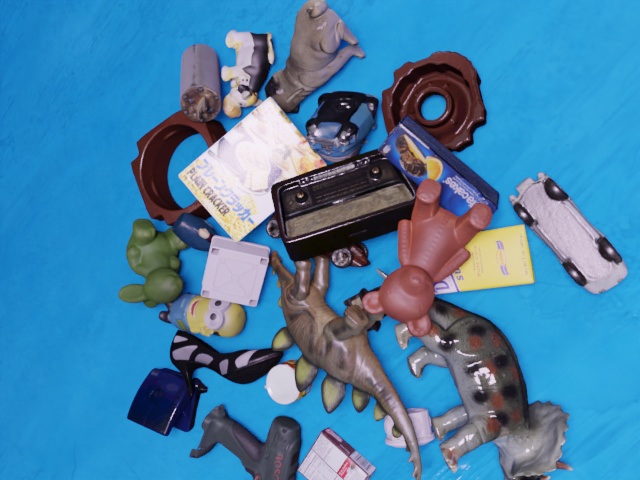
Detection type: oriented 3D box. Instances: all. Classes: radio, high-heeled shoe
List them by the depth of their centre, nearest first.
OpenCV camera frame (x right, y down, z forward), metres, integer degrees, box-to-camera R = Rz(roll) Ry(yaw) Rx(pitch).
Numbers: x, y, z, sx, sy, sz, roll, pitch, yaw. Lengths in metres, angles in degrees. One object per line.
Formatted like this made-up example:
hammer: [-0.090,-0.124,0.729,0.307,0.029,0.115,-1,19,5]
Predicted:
radio: [0.040,-0.061,0.888,0.230,0.073,0.131,-17,57,-1]
high-heeled shoe: [-0.185,0.208,1.042,0.249,0.086,0.145,-23,59,16]

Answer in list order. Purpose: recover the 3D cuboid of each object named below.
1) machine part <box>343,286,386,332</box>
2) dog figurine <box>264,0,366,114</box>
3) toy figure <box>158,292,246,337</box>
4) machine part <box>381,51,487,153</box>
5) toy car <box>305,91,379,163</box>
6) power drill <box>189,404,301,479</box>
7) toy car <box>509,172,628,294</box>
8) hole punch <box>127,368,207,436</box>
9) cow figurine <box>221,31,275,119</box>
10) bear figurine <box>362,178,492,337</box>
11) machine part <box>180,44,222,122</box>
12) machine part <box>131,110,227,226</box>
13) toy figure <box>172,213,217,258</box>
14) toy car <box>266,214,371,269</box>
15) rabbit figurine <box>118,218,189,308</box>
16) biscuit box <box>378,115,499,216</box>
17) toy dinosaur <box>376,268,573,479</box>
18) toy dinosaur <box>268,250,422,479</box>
machine part: [0.111,0.106,0.927,0.139,0.039,0.084,-33,67,21]
dog figurine: [-0.035,-0.315,0.943,0.190,0.172,0.121,-41,62,10]
toy figure: [-0.228,0.145,1.055,0.180,0.089,0.082,-1,83,32]
machine part: [0.190,-0.219,0.895,0.180,0.056,0.179,0,89,25]
toy car: [0.040,-0.186,0.931,0.109,0.162,0.102,9,136,18]
power drill: [-0.140,0.420,1.003,0.208,0.086,0.232,22,95,27]
toy car: [0.369,-0.012,0.806,0.073,0.056,0.202,-43,71,24]
hole punch: [-0.313,0.324,1.082,0.142,0.092,0.115,11,89,28]
cow figurine: [-0.136,-0.318,1.043,0.098,0.068,0.167,7,92,18]
bear figurine: [0.151,0.030,0.786,0.120,0.131,0.196,29,63,10]
machine part: [-0.230,-0.304,1.036,0.079,0.079,0.243,-33,44,19]
machine part: [-0.267,-0.140,1.081,0.201,0.087,0.201,-28,77,19]
toy figure: [-0.210,0.007,1.037,0.058,0.154,0.064,-51,25,2]
toy car: [-0.002,-0.003,0.953,0.202,0.089,0.053,23,101,25]
rabbit figurine: [-0.330,0.063,1.056,0.159,0.121,0.170,-49,46,15]
biscuit box: [0.189,-0.105,0.847,0.202,0.063,0.059,40,122,-2]
toy dinosaur: [0.237,0.200,0.813,0.192,0.131,0.405,-20,79,3]
toy dinosaur: [0.031,0.175,0.902,0.472,0.105,0.198,45,122,37]
